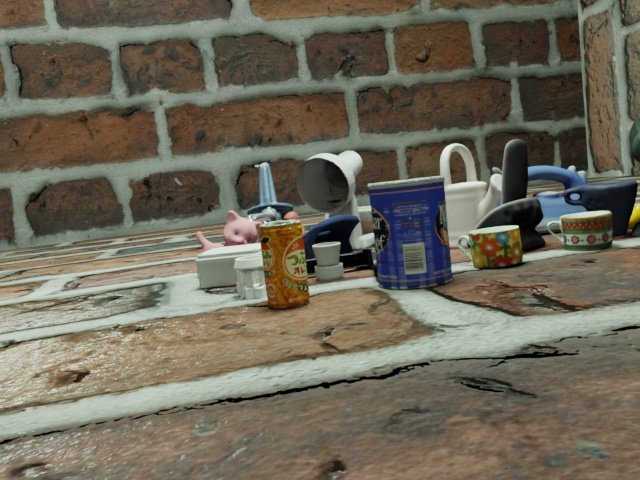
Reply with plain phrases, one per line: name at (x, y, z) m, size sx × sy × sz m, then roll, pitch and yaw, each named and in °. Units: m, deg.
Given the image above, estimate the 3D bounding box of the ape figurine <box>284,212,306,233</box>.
ape figurine at (-0.064, -0.019, 1.316) m, size 0.076 × 0.092 × 0.077 m, roll -12°, pitch 8°, yaw -44°

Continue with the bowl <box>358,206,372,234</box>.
bowl at (0.134, -0.050, 1.497) m, size 0.167 × 0.075 × 0.167 m, roll -6°, pitch 6°, yaw 1°

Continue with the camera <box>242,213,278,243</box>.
camera at (-0.101, -0.010, 1.225) m, size 0.142 × 0.101 × 0.137 m, roll -1°, pitch 8°, yaw 42°

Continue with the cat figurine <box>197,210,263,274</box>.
cat figurine at (-0.170, 0.004, 1.075) m, size 0.127 × 0.118 × 0.067 m, roll -6°, pitch 6°, yaw 3°

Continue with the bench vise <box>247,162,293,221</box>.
bench vise at (-0.119, -0.092, 1.465) m, size 0.122 × 0.220 × 0.207 m, roll -9°, pitch 6°, yaw -20°

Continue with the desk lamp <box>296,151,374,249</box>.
desk lamp at (0.047, -0.085, 1.230) m, size 0.117 × 0.213 × 0.204 m, roll -3°, pitch 6°, yaw 28°

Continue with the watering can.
watering can at (0.274, -0.086, 1.082) m, size 0.172 × 0.194 × 0.101 m, roll -3°, pitch 7°, yaw 31°

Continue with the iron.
iron at (0.465, -0.089, 1.165) m, size 0.258 × 0.141 × 0.118 m, roll -7°, pitch 6°, yaw -8°

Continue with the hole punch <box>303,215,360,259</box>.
hole punch at (0.009, 0.004, 1.006) m, size 0.109 × 0.091 × 0.100 m, roll -12°, pitch 8°, yaw -44°

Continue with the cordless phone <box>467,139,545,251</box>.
cordless phone at (0.307, -0.073, 0.957) m, size 0.093 × 0.185 × 0.148 m, roll -1°, pitch 8°, yaw 43°

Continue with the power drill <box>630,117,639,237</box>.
power drill at (0.565, -0.115, 0.971) m, size 0.075 × 0.208 × 0.230 m, roll -3°, pitch 7°, yaw 30°

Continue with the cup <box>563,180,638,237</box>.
cup at (0.488, -0.052, 0.996) m, size 0.117 × 0.095 × 0.092 m, roll -3°, pitch 6°, yaw 29°

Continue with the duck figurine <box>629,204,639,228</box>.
duck figurine at (0.584, -0.068, 1.098) m, size 0.077 × 0.086 × 0.104 m, roll -7°, pitch 6°, yaw -8°

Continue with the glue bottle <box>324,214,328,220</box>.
glue bottle at (0.042, -0.079, 1.391) m, size 0.078 × 0.173 × 0.037 m, roll -8°, pitch 6°, yaw -16°
